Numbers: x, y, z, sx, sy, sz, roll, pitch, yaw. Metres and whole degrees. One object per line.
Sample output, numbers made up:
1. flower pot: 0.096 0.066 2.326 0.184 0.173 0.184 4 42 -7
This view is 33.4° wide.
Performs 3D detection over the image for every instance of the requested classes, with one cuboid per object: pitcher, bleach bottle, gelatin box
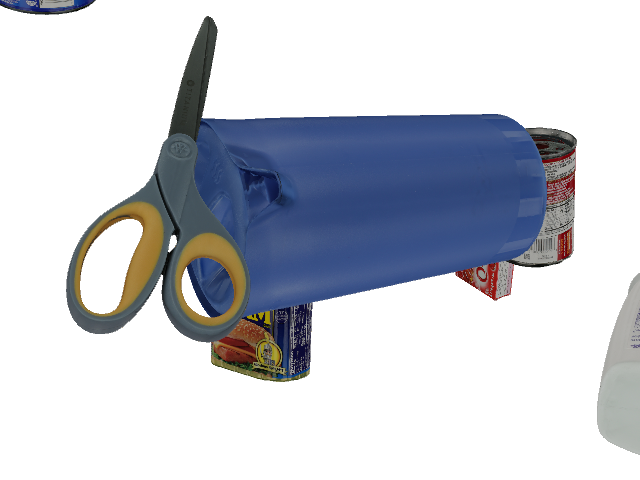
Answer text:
1. pitcher: 0.025 -0.024 0.746 0.242 0.145 0.149 -7 34 -24
2. bleach bottle: 0.261 0.069 0.753 0.103 0.068 0.250 11 22 19
3. gelatin box: 0.196 0.016 1.273 0.030 0.089 0.073 -17 32 -30

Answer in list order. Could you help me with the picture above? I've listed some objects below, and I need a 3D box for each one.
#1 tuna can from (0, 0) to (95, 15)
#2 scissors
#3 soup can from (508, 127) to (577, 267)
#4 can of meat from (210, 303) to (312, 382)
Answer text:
1. tuna can: -0.207 -0.200 0.792 0.086 0.034 0.086 6 36 -4
2. scissors: -0.059 -0.030 0.549 0.096 0.201 0.016 27 -32 -1
3. soup can: 0.182 -0.036 0.906 0.068 0.102 0.068 -5 25 2
4. can of meat: -0.055 0.077 0.976 0.102 0.084 0.057 12 17 36
